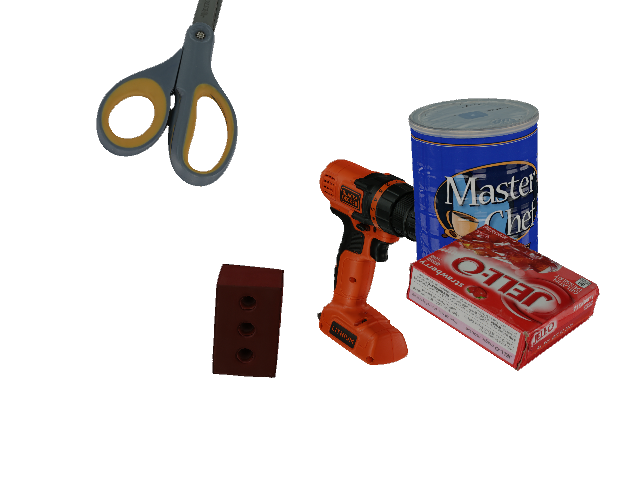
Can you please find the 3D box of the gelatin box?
[{"bbox_3d":[0.108,0.031,0.639,0.073,0.030,0.089,-26,44,-37],"label":"gelatin box"}]

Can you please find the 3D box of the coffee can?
[{"bbox_3d":[0.127,-0.036,0.872,0.103,0.140,0.103,-4,20,1],"label":"coffee can"}]

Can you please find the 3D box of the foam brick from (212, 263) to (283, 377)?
[{"bbox_3d":[-0.058,0.064,0.864,0.053,0.078,0.051,4,15,0],"label":"foam brick"}]

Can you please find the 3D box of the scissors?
[{"bbox_3d":[-0.098,-0.125,0.693,0.096,0.202,0.016,-1,-27,-13],"label":"scissors"}]

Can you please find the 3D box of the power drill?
[{"bbox_3d":[0.060,0.025,1.071,0.057,0.188,0.185,-7,23,-32],"label":"power drill"}]
